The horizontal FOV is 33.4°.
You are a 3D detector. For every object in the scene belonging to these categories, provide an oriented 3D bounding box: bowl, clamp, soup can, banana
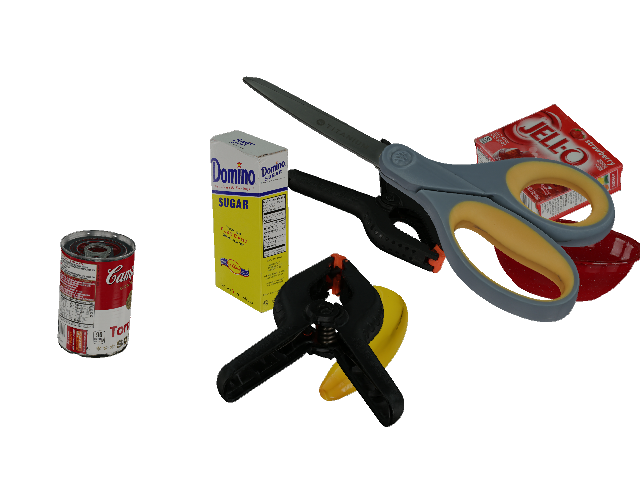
[{"bbox_3d":[0.249,0.022,1.107,0.162,0.055,0.162,5,17,-2],"label":"bowl"},{"bbox_3d":[0.067,-0.038,1.267,0.164,0.036,0.210,-16,52,-29],"label":"clamp"},{"bbox_3d":[-0.210,0.050,0.995,0.068,0.102,0.068,7,21,-3],"label":"soup can"},{"bbox_3d":[0.011,0.067,0.738,0.120,0.039,0.171,18,35,8],"label":"clamp"},{"bbox_3d":[0.046,0.088,0.986,0.070,0.037,0.197,-24,17,18],"label":"banana"}]

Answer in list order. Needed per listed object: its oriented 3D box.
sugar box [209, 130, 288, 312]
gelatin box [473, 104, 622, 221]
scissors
[{"bbox_3d":[-0.076,-0.021,1.140,0.048,0.176,0.093,-20,28,-34],"label":"sugar box"},{"bbox_3d":[0.167,-0.057,0.792,0.073,0.030,0.089,-24,45,-10],"label":"gelatin box"},{"bbox_3d":[0.058,-0.041,0.521,0.096,0.202,0.016,-31,-30,-24],"label":"scissors"}]
